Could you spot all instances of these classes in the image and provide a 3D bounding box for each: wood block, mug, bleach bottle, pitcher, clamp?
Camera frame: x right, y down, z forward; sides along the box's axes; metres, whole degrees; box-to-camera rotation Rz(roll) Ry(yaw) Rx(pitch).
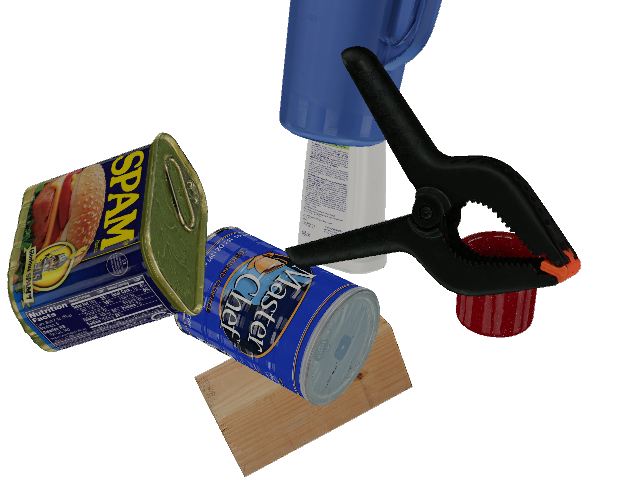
[{"bbox_3d":[-0.018,0.154,1.158,0.206,0.091,0.090,-26,30,-10],"label":"wood block"},{"bbox_3d":[0.182,0.042,1.123,0.093,0.081,0.117,-5,30,-9],"label":"mug"},{"bbox_3d":[0.032,-0.097,1.149,0.103,0.251,0.067,18,21,38],"label":"bleach bottle"},{"bbox_3d":[0.037,-0.212,0.989,0.145,0.243,0.149,10,16,2],"label":"pitcher"},{"bbox_3d":[0.076,-0.032,0.714,0.210,0.165,0.036,20,21,28],"label":"clamp"}]

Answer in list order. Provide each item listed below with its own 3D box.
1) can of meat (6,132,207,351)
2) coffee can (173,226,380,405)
[{"bbox_3d":[-0.109,0.002,0.552,0.084,0.102,0.057,-18,-47,14],"label":"can of meat"},{"bbox_3d":[-0.036,0.061,0.887,0.140,0.103,0.102,25,12,28],"label":"coffee can"}]
